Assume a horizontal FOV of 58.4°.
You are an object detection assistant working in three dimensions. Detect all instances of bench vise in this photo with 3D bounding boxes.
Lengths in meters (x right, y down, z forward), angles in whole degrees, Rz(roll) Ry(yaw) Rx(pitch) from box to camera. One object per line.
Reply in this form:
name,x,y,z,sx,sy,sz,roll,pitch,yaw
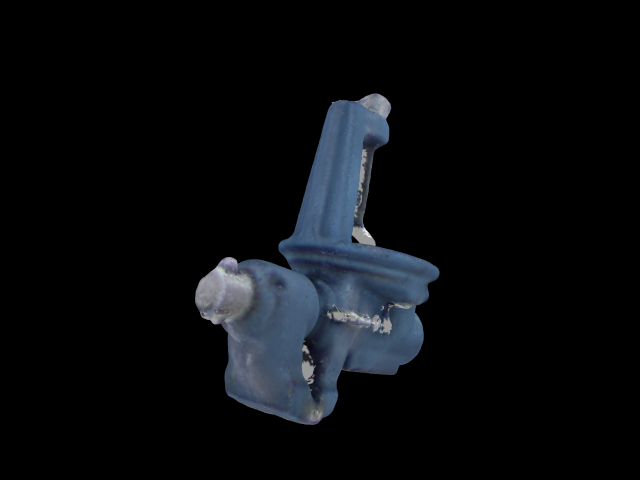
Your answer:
bench vise,0.015,0.002,0.395,0.121,0.220,0.208,2,5,22
